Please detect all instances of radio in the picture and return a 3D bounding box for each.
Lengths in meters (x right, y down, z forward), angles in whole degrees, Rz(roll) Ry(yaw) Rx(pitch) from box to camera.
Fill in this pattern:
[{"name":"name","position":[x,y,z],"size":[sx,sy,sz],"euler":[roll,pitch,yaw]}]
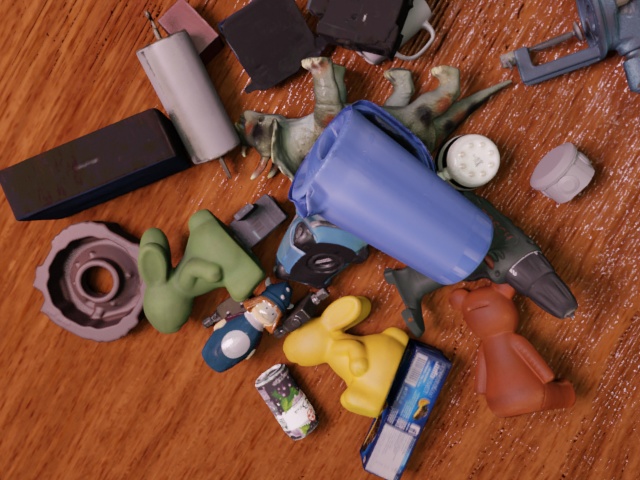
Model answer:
[{"name":"radio","position":[-0.303,-0.099,0.749],"size":[0.230,0.131,0.073],"euler":[-21,93,1]}]

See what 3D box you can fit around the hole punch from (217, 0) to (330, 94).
[{"name":"hole punch","position":[-0.076,-0.291,0.775],"size":[0.142,0.092,0.115],"euler":[-34,123,-2]}]

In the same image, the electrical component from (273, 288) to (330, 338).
[{"name":"electrical component","position":[-0.026,0.105,0.779],"size":[0.094,0.063,0.021],"euler":[-38,97,24]}]

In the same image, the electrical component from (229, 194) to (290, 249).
[{"name":"electrical component","position":[-0.086,-0.028,0.763],"size":[0.075,0.119,0.048],"euler":[-41,93,-1]}]

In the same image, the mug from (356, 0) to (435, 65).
[{"name":"mug","position":[0.103,-0.300,0.775],"size":[0.109,0.081,0.107],"euler":[44,100,-3]}]

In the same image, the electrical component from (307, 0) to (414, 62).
[{"name":"electrical component","position":[0.054,-0.312,0.715],"size":[0.134,0.058,0.114],"euler":[20,98,12]}]

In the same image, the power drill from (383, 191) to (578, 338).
[{"name":"power drill","position":[0.204,0.053,0.750],"size":[0.207,0.086,0.232],"euler":[-36,56,16]}]

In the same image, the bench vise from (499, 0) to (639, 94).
[{"name":"bench vise","position":[0.386,-0.275,0.763],"size":[0.241,0.129,0.223],"euler":[-16,103,20]}]

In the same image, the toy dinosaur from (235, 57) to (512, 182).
[{"name":"toy dinosaur","position":[0.078,-0.153,0.765],"size":[0.405,0.131,0.192],"euler":[3,105,-5]}]

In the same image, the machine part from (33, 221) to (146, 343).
[{"name":"machine part","position":[-0.325,0.060,0.796],"size":[0.179,0.056,0.179],"euler":[0,94,-1]}]

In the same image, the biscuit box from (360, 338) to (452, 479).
[{"name":"biscuit box","position":[0.127,0.253,0.809],"size":[0.059,0.063,0.202],"euler":[24,92,-1]}]

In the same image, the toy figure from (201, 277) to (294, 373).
[{"name":"toy figure","position":[-0.096,0.119,0.754],"size":[0.154,0.058,0.064],"euler":[-44,130,0]}]

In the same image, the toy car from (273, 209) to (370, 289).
[{"name":"toy car","position":[-0.002,-0.002,0.770],"size":[0.109,0.161,0.103],"euler":[15,53,-22]}]

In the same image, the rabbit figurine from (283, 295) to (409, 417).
[{"name":"rabbit figurine","position":[0.032,0.159,0.781],"size":[0.173,0.122,0.162],"euler":[17,90,17]}]

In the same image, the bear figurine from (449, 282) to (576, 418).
[{"name":"bear figurine","position":[0.276,0.158,0.795],"size":[0.120,0.132,0.196],"euler":[-29,60,33]}]

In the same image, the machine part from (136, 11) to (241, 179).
[{"name":"machine part","position":[-0.180,-0.195,0.747],"size":[0.079,0.079,0.243],"euler":[-26,111,1]}]

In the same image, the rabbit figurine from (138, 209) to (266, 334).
[{"name":"rabbit figurine","position":[-0.182,0.052,0.741],"size":[0.170,0.121,0.159],"euler":[-44,113,-1]}]

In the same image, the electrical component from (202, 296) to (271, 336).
[{"name":"electrical component","position":[-0.116,0.123,0.810],"size":[0.102,0.045,0.078],"euler":[-39,65,-1]}]
